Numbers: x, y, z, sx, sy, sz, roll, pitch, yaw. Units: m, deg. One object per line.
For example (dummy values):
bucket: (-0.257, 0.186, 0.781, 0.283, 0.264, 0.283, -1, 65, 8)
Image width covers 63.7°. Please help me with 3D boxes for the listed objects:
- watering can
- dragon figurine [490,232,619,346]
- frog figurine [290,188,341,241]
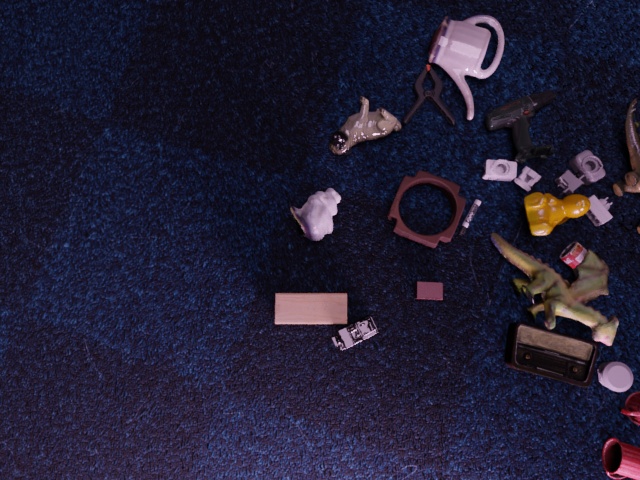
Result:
watering can: (0.443, -0.561, 1.612, 0.225, 0.103, 0.350, 21, 81, 8)
dragon figurine: (0.678, 0.110, 1.446, 0.242, 0.120, 0.417, -23, 67, 4)
frog figurine: (0.005, -0.078, 1.549, 0.160, 0.124, 0.135, -29, 113, -10)
